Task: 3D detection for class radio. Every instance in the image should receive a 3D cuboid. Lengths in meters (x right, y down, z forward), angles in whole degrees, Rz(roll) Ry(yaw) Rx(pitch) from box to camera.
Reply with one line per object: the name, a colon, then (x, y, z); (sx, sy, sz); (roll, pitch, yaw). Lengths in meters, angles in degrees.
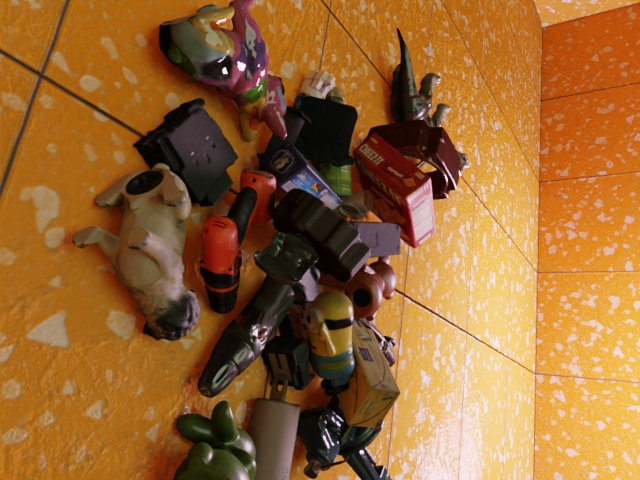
radio: (0.060, -0.001, 1.046); (0.229, 0.131, 0.073); (-4, 93, -56)

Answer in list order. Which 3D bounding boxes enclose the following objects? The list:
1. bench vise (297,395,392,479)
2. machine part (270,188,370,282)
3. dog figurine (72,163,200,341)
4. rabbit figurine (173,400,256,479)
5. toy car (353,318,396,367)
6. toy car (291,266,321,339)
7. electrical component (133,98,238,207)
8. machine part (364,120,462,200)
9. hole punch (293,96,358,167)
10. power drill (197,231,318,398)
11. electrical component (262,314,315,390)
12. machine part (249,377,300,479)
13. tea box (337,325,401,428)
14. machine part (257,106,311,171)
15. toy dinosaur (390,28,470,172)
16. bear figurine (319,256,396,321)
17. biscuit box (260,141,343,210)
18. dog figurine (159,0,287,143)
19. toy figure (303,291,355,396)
bench vise: (0.061, 0.390, 1.010); (0.240, 0.129, 0.224); (57, 27, -14)
machine part: (-0.002, -0.003, 0.855); (0.056, 0.180, 0.179); (-51, 132, -15)
dog figurine: (-0.203, 0.018, 0.701); (0.172, 0.121, 0.190); (-61, 149, -34)
rabbit figurine: (-0.145, 0.310, 0.745); (0.170, 0.121, 0.159); (-41, 110, -84)
toy car: (0.119, 0.221, 1.189); (0.201, 0.053, 0.089); (56, 47, -38)
toy car: (-0.017, 0.125, 0.990); (0.073, 0.056, 0.201); (-58, 134, -50)
electrical component: (-0.180, -0.115, 0.766); (0.134, 0.058, 0.115); (60, 43, -33)
machine part: (0.202, -0.170, 1.214); (0.201, 0.201, 0.087); (44, 54, -46)
hole punch: (-0.001, -0.205, 0.995); (0.142, 0.092, 0.115); (10, 109, -18)
power drill: (-0.086, 0.102, 0.789); (0.232, 0.086, 0.207); (-50, 164, -55)
electrical component: (-0.057, 0.187, 0.905); (0.048, 0.075, 0.119); (-33, 118, -53)
machine part: (-0.081, 0.341, 0.851); (0.079, 0.079, 0.243); (35, 58, -50)
tea box: (0.074, 0.247, 0.993); (0.068, 0.170, 0.098); (15, 114, -24)
machine part: (-0.064, -0.160, 0.926); (0.084, 0.039, 0.138); (9, 109, -50)
toy dinosaur: (0.249, -0.321, 1.387); (0.404, 0.131, 0.192); (47, 49, -36)
bear figurine: (0.087, 0.094, 1.121); (0.196, 0.132, 0.120); (-37, 120, -72)
biscuit box: (-0.027, -0.099, 0.932); (0.063, 0.059, 0.202); (56, 8, 23)
dog figurine: (-0.129, -0.240, 0.813); (0.191, 0.109, 0.219); (-52, 131, -46)
toy figure: (0.020, 0.175, 0.929); (0.089, 0.082, 0.180); (-24, 112, -35)
